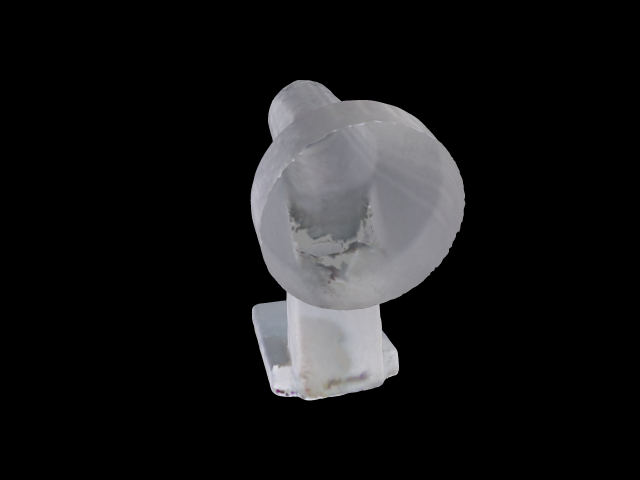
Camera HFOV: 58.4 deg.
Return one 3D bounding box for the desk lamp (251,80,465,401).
[{"bbox_3d":[0.004,0.001,0.400,0.118,0.214,0.203,-5,19,-14],"label":"desk lamp"}]
